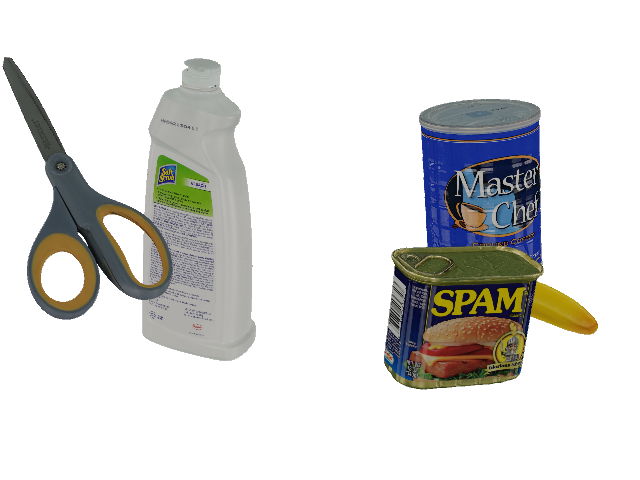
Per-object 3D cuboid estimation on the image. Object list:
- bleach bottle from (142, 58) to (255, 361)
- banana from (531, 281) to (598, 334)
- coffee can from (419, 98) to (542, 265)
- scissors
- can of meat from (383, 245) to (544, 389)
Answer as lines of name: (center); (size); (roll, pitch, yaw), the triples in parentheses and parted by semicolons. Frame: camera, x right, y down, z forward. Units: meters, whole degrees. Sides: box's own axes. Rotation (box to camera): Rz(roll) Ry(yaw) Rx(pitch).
bleach bottle: (-0.099, -0.027, 0.906); (0.103, 0.251, 0.068); (13, 25, 15)
banana: (0.187, 0.061, 1.105); (0.198, 0.037, 0.069); (8, 40, 12)
coffee can: (0.141, -0.044, 0.933); (0.103, 0.140, 0.103); (-5, 19, 1)
scissors: (-0.176, -0.029, 0.679); (0.096, 0.202, 0.016); (-38, -16, -24)
can of meat: (0.096, 0.053, 0.740); (0.102, 0.084, 0.057); (-1, 21, -19)
